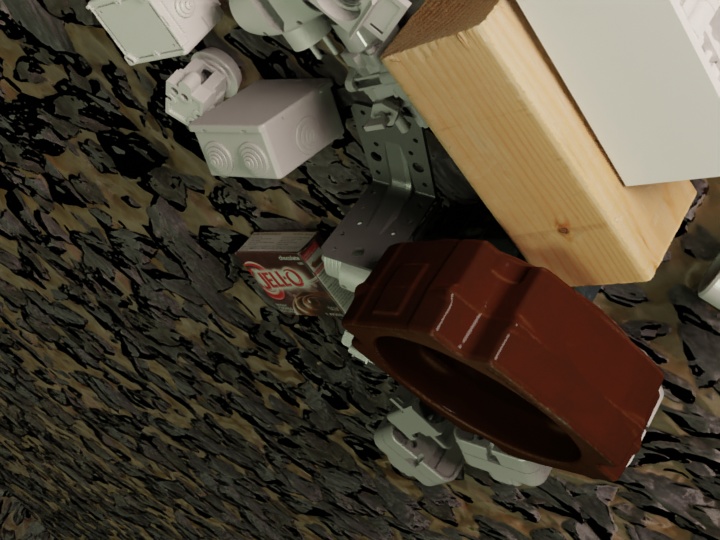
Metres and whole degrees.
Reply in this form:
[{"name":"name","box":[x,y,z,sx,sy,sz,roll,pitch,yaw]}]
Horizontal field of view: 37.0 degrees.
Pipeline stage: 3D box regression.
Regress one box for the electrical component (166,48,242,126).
[{"name":"electrical component","box":[-0.132,-0.154,0.906,0.048,0.055,0.066,32,151,7]}]

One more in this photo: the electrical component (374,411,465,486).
[{"name":"electrical component","box":[0.067,0.199,1.219,0.095,0.053,0.059,40,151,-8]}]

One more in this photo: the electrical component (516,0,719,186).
[{"name":"electrical component","box":[0.169,-0.127,0.616,0.089,0.061,0.150,-3,133,48]}]

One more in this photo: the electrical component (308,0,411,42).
[{"name":"electrical component","box":[-0.001,-0.193,0.698,0.081,0.063,0.042,39,152,-5]}]

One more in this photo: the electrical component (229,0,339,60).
[{"name":"electrical component","box":[-0.045,-0.185,0.779,0.077,0.043,0.079,-3,134,49]}]

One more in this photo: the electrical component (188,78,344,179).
[{"name":"electrical component","box":[-0.073,-0.113,0.861,0.100,0.100,0.048,7,126,41]}]

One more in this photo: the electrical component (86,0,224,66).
[{"name":"electrical component","box":[-0.155,-0.207,0.845,0.096,0.061,0.061,2,137,45]}]

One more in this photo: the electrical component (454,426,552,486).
[{"name":"electrical component","box":[0.151,0.179,1.101,0.095,0.053,0.059,14,144,35]}]

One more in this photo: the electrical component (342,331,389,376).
[{"name":"electrical component","box":[0.049,0.073,1.028,0.121,0.063,0.078,27,109,17]}]

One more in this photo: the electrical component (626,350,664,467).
[{"name":"electrical component","box":[0.207,0.110,0.894,0.054,0.095,0.059,6,140,42]}]

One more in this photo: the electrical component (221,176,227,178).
[{"name":"electrical component","box":[-0.123,-0.111,0.977,0.040,0.040,0.078,30,151,10]}]

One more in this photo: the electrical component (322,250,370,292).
[{"name":"electrical component","box":[0.000,0.000,1.007,0.081,0.043,0.043,21,148,25]}]

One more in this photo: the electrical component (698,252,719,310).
[{"name":"electrical component","box":[0.282,-0.004,0.687,0.074,0.052,0.138,33,151,5]}]

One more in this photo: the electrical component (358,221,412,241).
[{"name":"electrical component","box":[0.039,0.005,0.941,0.052,0.073,0.138,2,137,45]}]

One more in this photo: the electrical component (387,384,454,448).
[{"name":"electrical component","box":[0.066,0.153,1.160,0.081,0.042,0.064,43,146,-8]}]
